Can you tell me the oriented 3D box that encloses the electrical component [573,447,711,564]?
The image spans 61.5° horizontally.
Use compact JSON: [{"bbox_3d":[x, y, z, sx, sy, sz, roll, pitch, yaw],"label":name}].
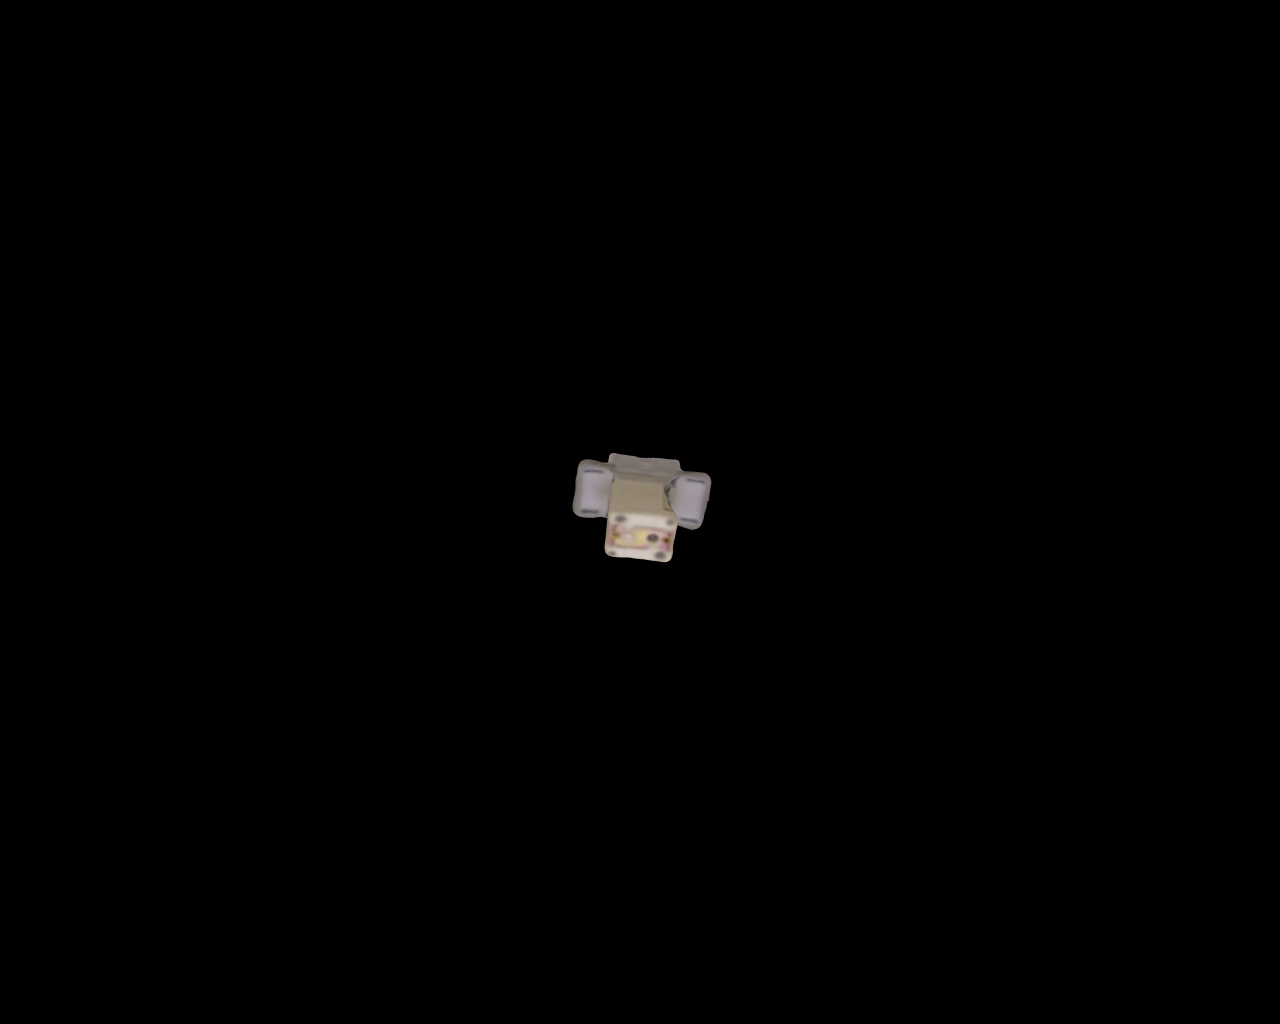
[{"bbox_3d":[0.001,-0.003,0.650,0.081,0.042,0.064,5,37,-4],"label":"electrical component"}]
